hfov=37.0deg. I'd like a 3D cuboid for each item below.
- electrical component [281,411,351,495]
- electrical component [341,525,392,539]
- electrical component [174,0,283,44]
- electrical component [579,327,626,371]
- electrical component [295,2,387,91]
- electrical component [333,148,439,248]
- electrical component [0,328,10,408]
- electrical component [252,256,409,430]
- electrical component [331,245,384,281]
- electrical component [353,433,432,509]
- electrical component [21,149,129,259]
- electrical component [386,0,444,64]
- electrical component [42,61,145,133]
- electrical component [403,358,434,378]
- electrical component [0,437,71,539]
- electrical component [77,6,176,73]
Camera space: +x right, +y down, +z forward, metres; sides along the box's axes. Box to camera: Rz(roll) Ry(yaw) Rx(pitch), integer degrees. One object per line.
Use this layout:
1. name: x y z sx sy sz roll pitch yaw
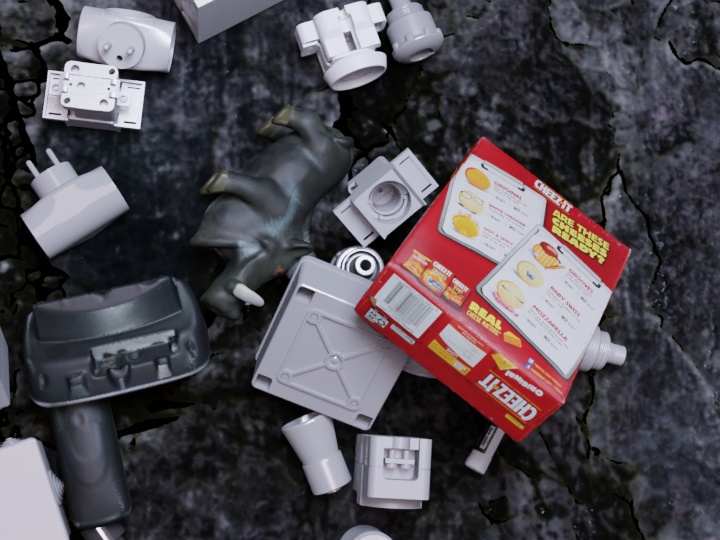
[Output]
1. electrical component: -0.034 0.154 0.897 0.044 0.044 0.065 -22 91 -10
2. electrical component: 0.007 0.235 0.884 0.045 0.055 0.045 1 83 -8
3. electrical component: -0.088 -0.267 0.918 0.150 0.089 0.061 -30 88 -11
4. electrical component: 0.201 0.068 0.941 0.062 0.043 0.043 14 81 -8
5. electrical component: -0.011 -0.193 0.936 0.078 0.058 0.057 -18 83 -11
6. electrical component: 0.019 -0.064 0.900 0.081 0.063 0.042 -39 111 4
7. electrical component: -0.302 0.091 0.853 0.047 0.083 0.075 -16 123 -10
8. electrical component: -0.019 0.060 0.875 0.109 0.056 0.108 22 116 -8
9. electrical component: 0.000 0.000 0.910 0.048 0.062 0.048 1 82 -9
10. electrical component: 0.025 0.164 0.878 0.050 0.089 0.055 5 82 -8
11. electrical component: -0.246 -0.063 0.891 0.077 0.044 0.079 -34 88 -11
12. electrical component: 0.043 -0.218 0.955 0.048 0.048 0.062 -19 79 -10
13. electrical component: -0.222 -0.144 0.896 0.081 0.064 0.042 5 83 -8
14. electrical component: 0.060 0.061 0.920 0.066 0.048 0.055 15 73 -7
15. electrical component: -0.284 0.187 0.851 0.100 0.048 0.099 -19 86 -10
16. electrical component: -0.197 -0.190 0.899 0.077 0.079 0.044 9 109 -7
